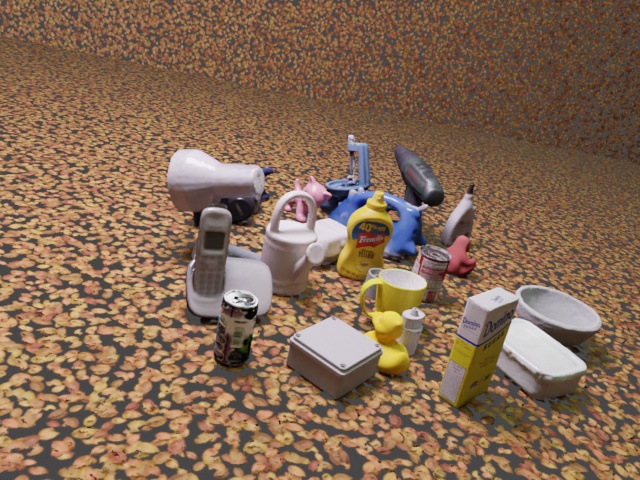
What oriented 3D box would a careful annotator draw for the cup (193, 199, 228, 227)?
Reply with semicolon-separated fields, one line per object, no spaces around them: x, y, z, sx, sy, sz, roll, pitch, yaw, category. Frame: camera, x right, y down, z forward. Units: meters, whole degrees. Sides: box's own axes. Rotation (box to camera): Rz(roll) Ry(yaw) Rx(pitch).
-0.258;-0.082;1.284;0.092;0.095;0.117;-3;28;-32;cup

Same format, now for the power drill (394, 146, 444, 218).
0.228;-0.112;1.465;0.076;0.208;0.229;2;26;-25;power drill

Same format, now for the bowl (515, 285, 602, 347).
0.461;0.162;1.138;0.167;0.075;0.167;11;23;-5;bowl

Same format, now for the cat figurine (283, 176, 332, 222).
-0.030;-0.111;1.440;0.067;0.118;0.127;-6;30;-37;cat figurine

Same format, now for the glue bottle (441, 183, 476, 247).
0.370;-0.065;1.480;0.078;0.173;0.037;0;26;-27;glue bottle

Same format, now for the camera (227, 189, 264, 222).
-0.205;-0.108;1.361;0.143;0.101;0.136;8;24;-11;camera

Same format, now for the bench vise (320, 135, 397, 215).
0.112;-0.148;1.472;0.207;0.220;0.121;15;23;4;bench vise

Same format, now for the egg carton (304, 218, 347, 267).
0.012;0.005;1.262;0.107;0.069;0.151;29;28;33;egg carton

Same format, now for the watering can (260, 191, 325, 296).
-0.050;0.002;1.076;0.172;0.194;0.101;27;27;29;watering can

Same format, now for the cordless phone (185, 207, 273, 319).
-0.145;0.038;0.955;0.148;0.185;0.094;2;25;-23;cordless phone

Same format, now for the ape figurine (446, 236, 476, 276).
0.325;0.034;1.334;0.076;0.092;0.077;-3;28;-32;ape figurine

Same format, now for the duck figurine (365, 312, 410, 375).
0.113;0.161;0.939;0.078;0.086;0.104;-1;27;-29;duck figurine

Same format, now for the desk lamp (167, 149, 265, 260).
-0.194;-0.058;1.113;0.203;0.213;0.118;17;24;10;desk lamp

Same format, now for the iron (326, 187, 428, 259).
0.134;-0.057;1.375;0.257;0.141;0.119;22;25;20;iron

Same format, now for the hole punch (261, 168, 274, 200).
-0.188;-0.155;1.491;0.100;0.091;0.109;25;26;26;hole punch
